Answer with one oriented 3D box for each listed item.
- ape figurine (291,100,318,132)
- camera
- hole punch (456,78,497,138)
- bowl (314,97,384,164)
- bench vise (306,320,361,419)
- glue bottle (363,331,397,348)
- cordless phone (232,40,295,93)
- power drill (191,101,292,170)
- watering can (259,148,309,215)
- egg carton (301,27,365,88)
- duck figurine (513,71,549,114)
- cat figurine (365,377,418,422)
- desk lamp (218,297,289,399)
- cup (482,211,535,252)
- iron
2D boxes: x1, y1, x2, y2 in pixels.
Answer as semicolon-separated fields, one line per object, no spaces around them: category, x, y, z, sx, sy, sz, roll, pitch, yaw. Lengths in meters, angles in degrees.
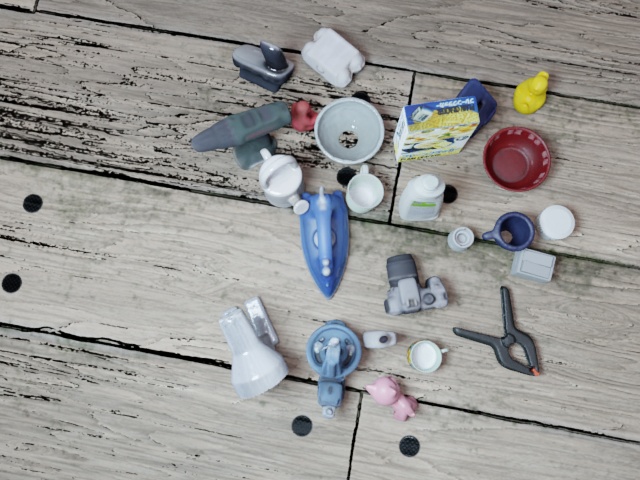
ape figurine;-0.040;-0.307;1.388;0.076;0.092;0.078;-39;82;-5
camera;0.212;0.099;1.315;0.143;0.101;0.137;-10;81;-1
hole punch;0.370;-0.319;1.384;0.101;0.091;0.109;37;83;6
bowl;0.071;-0.254;1.386;0.167;0.075;0.167;0;81;1
bench vise;0.038;0.275;1.230;0.121;0.220;0.207;-13;81;-1
glue bottle;0.136;0.219;1.261;0.078;0.173;0.037;-6;81;0
cordless phone;-0.141;-0.443;1.364;0.147;0.185;0.094;21;82;4
power drill;-0.170;-0.234;1.319;0.229;0.208;0.075;-27;81;-3
watering can;-0.083;-0.138;1.310;0.173;0.194;0.101;34;83;6
egg carton;0.032;-0.452;1.421;0.150;0.069;0.107;40;84;7
duck figurine;0.519;-0.362;1.391;0.077;0.086;0.104;32;83;6
cat figurine;0.161;0.348;1.268;0.127;0.118;0.067;41;84;7
desk lamp;-0.153;0.229;1.243;0.118;0.213;0.203;-26;81;-3
cup;0.427;-0.011;1.332;0.117;0.095;0.092;-10;81;0
iron;0.012;0.005;1.313;0.118;0.141;0.258;-5;81;0
